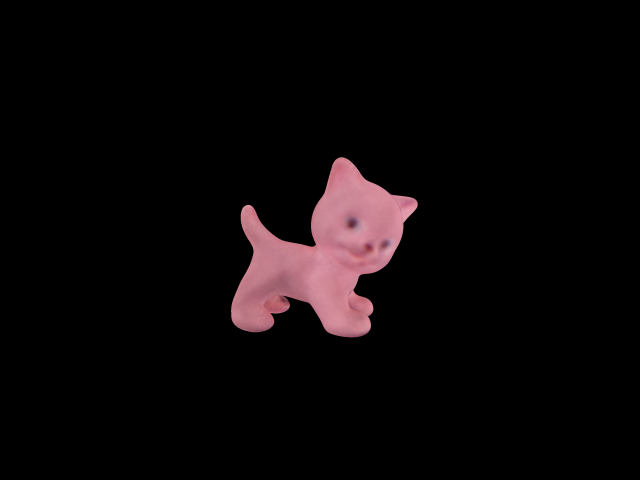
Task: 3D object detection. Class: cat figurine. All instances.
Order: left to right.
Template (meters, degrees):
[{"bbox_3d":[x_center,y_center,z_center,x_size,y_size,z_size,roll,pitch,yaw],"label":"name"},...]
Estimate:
[{"bbox_3d":[0.004,0.001,0.400,0.127,0.118,0.067,1,9,8],"label":"cat figurine"}]
